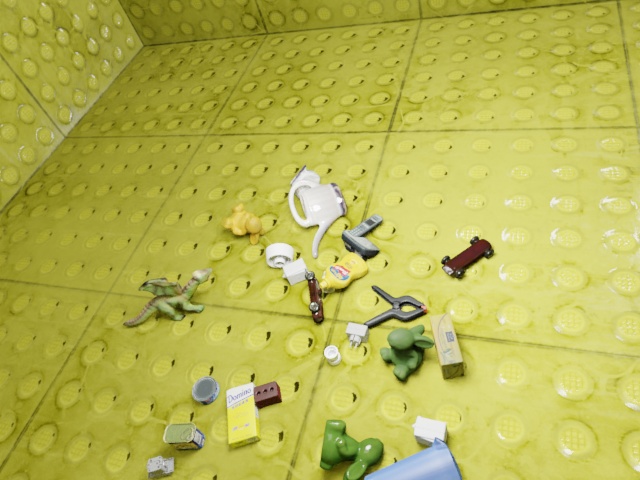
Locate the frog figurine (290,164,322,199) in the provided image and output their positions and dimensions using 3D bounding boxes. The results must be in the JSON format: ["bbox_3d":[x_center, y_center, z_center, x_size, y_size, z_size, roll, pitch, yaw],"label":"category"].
[{"bbox_3d":[-0.039,-0.225,2.212,0.159,0.120,0.140,38,54,1],"label":"frog figurine"}]

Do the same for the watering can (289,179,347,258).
[{"bbox_3d":[0.006,-0.104,2.067,0.225,0.102,0.353,-17,66,-10],"label":"watering can"}]

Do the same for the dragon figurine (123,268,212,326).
[{"bbox_3d":[-0.581,0.205,1.902,0.411,0.237,0.125,-21,51,-3],"label":"dragon figurine"}]
